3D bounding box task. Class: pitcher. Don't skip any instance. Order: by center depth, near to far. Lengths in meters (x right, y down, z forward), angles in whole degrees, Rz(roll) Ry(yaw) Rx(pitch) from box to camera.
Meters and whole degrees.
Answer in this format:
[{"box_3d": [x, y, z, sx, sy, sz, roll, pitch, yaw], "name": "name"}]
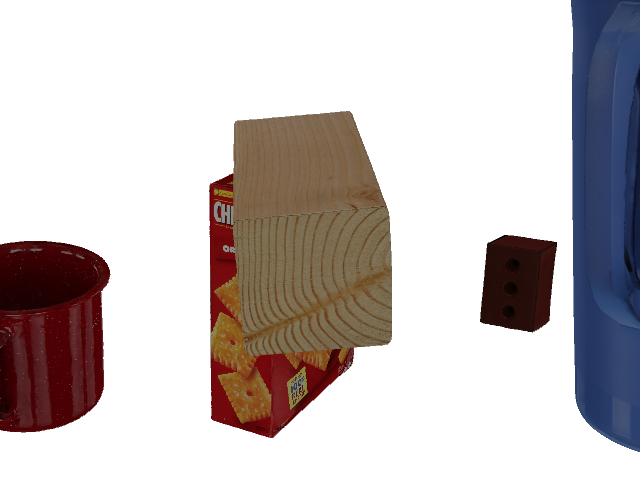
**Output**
[{"box_3d": [0.182, -0.014, 0.533, 0.149, 0.243, 0.145, -4, 19, -5], "name": "pitcher"}]

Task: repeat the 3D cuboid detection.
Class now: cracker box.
[{"box_3d": [-0.026, 0.038, 0.927, 0.072, 0.214, 0.164, 13, 23, 25], "name": "cracker box"}]

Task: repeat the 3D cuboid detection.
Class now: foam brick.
[{"box_3d": [0.181, 0.039, 0.977, 0.053, 0.078, 0.051, 9, 15, 27], "name": "foam brick"}]

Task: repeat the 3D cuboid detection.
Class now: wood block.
[{"box_3d": [-0.010, -0.013, 0.710, 0.091, 0.090, 0.206, -5, 23, -3], "name": "wood block"}]

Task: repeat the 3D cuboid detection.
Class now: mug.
[{"box_3d": [-0.168, 0.061, 0.602, 0.093, 0.081, 0.117, 5, 24, 4], "name": "mug"}]
